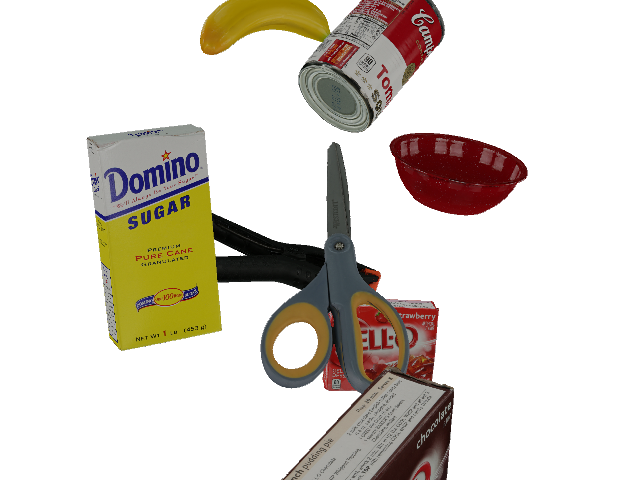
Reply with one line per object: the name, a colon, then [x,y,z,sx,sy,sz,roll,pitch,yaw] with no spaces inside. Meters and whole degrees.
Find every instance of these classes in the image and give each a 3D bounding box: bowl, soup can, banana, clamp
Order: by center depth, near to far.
soup can: [0.038,-0.139,0.804,0.068,0.102,0.068,31,-25,17]
banana: [-0.052,-0.213,1.040,0.197,0.070,0.037,-13,-32,-47]
clamp: [-0.037,0.027,1.131,0.210,0.036,0.164,16,18,-6]
bowl: [0.155,-0.072,1.238,0.162,0.055,0.162,8,24,-4]

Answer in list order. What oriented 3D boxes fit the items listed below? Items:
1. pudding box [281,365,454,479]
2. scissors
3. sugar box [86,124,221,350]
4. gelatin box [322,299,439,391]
pudding box: [0.016,0.121,0.457,0.039,0.090,0.113,18,36,25]
scissors: [-0.005,0.017,0.668,0.096,0.202,0.016,-14,-39,-9]
sugar box: [-0.137,-0.004,0.893,0.093,0.176,0.048,-11,18,-23]
gelatin box: [0.049,0.086,0.871,0.089,0.073,0.030,3,12,-5]
